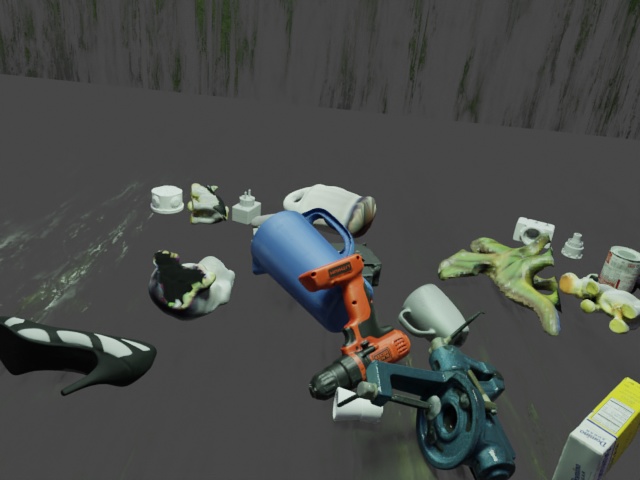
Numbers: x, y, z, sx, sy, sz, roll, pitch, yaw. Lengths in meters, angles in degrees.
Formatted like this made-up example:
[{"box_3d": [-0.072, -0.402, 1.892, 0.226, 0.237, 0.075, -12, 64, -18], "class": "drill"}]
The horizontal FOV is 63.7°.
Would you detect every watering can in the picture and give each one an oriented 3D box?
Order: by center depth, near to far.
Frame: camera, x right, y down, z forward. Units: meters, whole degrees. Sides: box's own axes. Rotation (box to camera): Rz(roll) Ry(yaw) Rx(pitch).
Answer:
[{"box_3d": [0.004, -0.063, 1.248, 0.225, 0.102, 0.353, 17, 27, 21], "class": "watering can"}]

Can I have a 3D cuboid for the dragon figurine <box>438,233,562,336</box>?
[{"box_3d": [0.370, 0.078, 1.079, 0.242, 0.120, 0.416, -2, 19, 24], "class": "dragon figurine"}]

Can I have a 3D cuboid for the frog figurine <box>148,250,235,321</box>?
[{"box_3d": [-0.224, 0.085, 0.927, 0.137, 0.124, 0.158, 2, -12, 9], "class": "frog figurine"}]
